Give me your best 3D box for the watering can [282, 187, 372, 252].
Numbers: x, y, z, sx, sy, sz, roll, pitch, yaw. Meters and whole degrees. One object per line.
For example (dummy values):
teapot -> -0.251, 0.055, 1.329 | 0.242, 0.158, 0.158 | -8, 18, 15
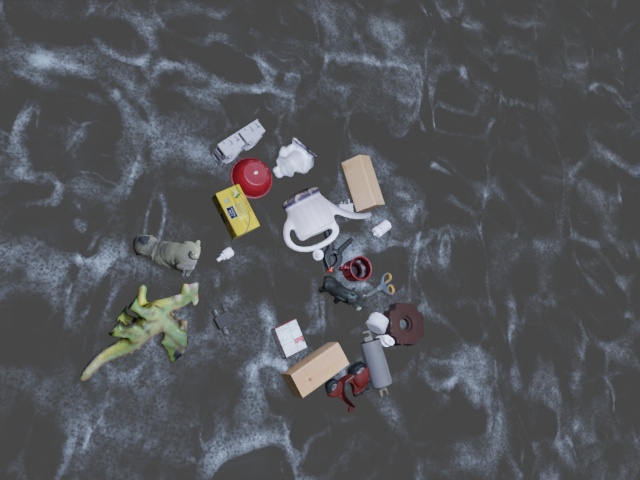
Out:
watering can -> 0.006, -0.097, 1.923 | 0.350, 0.103, 0.225 | -27, 88, -16

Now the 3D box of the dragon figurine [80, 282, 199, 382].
dragon figurine -> -0.519, 0.293, 1.597 | 0.240, 0.122, 0.415 | 37, 72, -21

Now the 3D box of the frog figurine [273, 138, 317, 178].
frog figurine -> -0.103, -0.296, 1.958 | 0.136, 0.124, 0.158 | 37, 100, -22
